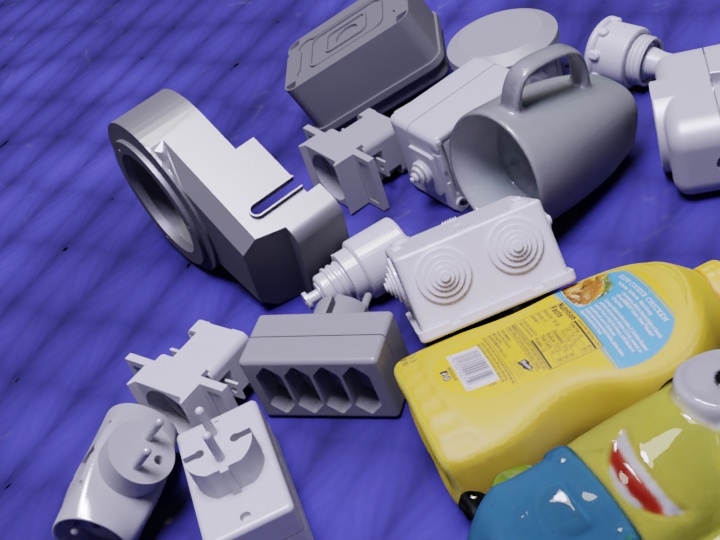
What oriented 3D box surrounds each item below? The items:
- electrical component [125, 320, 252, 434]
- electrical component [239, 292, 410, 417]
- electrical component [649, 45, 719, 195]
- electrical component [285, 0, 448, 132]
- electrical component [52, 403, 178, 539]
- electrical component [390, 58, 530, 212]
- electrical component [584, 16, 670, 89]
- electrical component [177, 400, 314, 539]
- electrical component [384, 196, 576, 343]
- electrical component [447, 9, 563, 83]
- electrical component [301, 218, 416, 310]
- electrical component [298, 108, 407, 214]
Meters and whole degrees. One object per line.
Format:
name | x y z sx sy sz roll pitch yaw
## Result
electrical component | -0.093 0.065 0.629 0.081 0.042 0.063 13 48 36
electrical component | -0.013 0.040 0.614 0.083 0.047 0.075 -3 42 23
electrical component | 0.211 -0.093 0.656 0.059 0.053 0.095 -10 40 16
electrical component | 0.005 -0.158 0.809 0.113 0.057 0.078 -28 34 22
electrical component | -0.123 0.106 0.574 0.079 0.043 0.077 -49 17 43
electrical component | 0.065 -0.089 0.718 0.096 0.061 0.061 -36 41 -16
electrical component | 0.189 -0.145 0.739 0.062 0.048 0.048 25 57 35
electrical component | -0.066 0.101 0.545 0.047 0.075 0.083 -25 38 -4
electrical component | 0.062 -0.004 0.598 0.100 0.048 0.099 -23 6 0
electrical component | 0.107 -0.150 0.777 0.080 0.051 0.080 -14 39 11
electrical component | 0.000 0.000 0.661 0.078 0.040 0.040 -31 39 -10
electrical component | 0.000 -0.079 0.754 0.064 0.042 0.081 -36 40 -18
